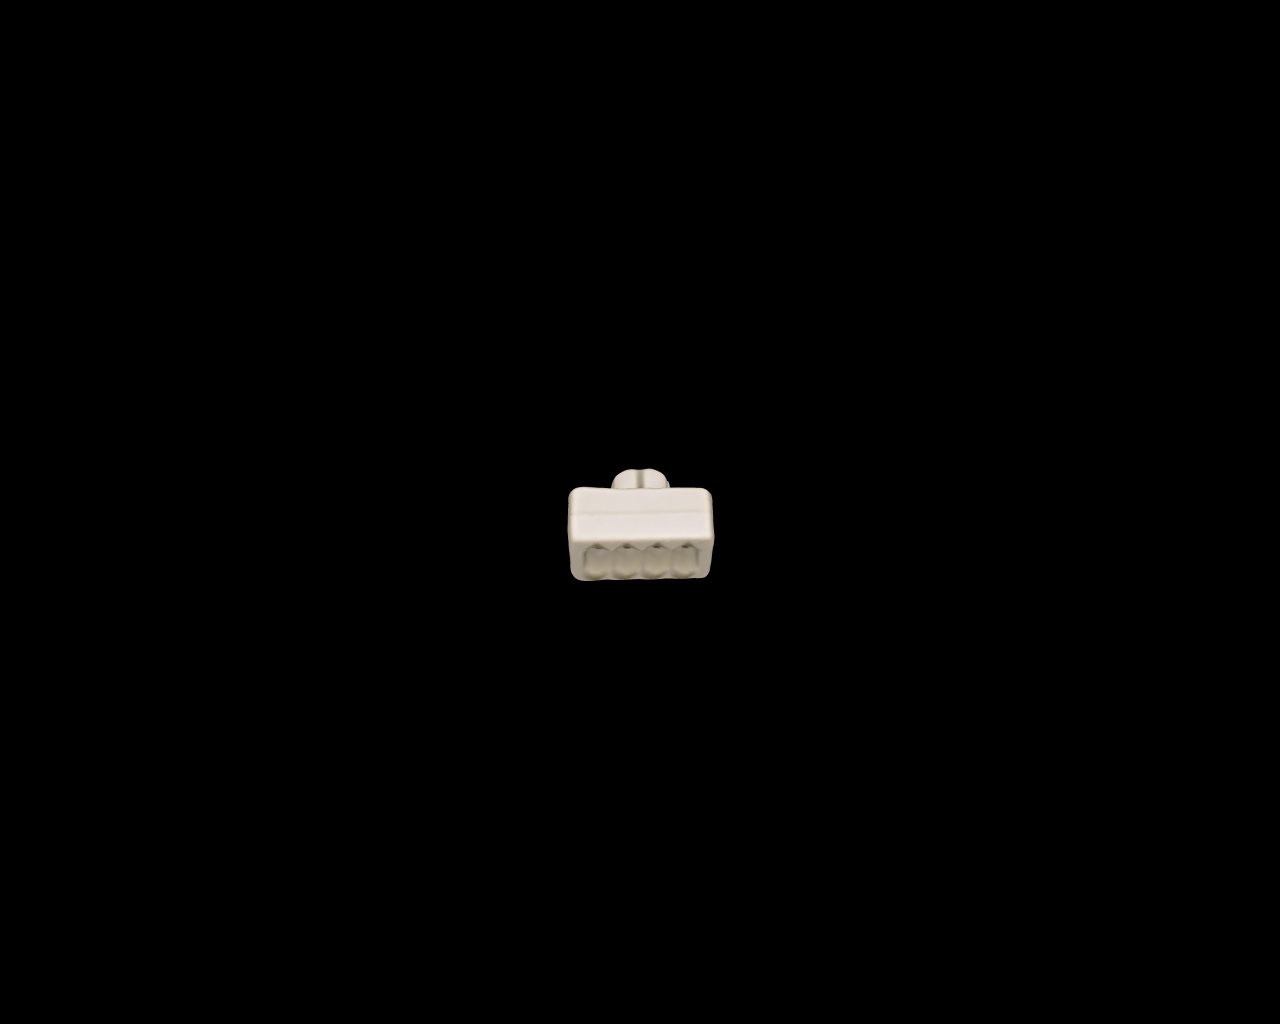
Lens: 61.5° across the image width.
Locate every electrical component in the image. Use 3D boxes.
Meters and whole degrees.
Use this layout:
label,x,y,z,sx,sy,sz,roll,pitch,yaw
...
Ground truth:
label,x,y,z,sx,sy,sz,roll,pitch,yaw
electrical component,0.001,-0.003,0.650,0.083,0.076,0.047,0,-32,0
